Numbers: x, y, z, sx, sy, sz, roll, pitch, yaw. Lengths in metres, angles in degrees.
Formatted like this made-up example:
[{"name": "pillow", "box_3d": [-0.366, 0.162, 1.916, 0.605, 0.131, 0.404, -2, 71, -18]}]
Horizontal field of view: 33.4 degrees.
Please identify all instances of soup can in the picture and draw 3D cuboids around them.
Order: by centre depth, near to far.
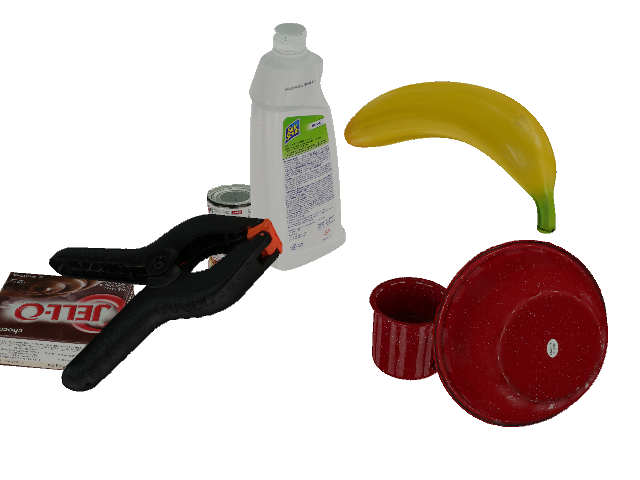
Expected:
[{"name": "soup can", "box_3d": [-0.103, -0.010, 1.289, 0.068, 0.102, 0.068, 0, 25, 0]}]

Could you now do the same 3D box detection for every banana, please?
[{"name": "banana", "box_3d": [0.085, -0.070, 0.693, 0.037, 0.069, 0.198, 22, 6, -42]}]

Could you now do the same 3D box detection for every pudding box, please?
[{"name": "pudding box", "box_3d": [-0.222, 0.069, 0.909, 0.113, 0.039, 0.090, 2, 32, 3]}]

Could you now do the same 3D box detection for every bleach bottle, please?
[{"name": "bleach bottle", "box_3d": [-0.023, -0.096, 1.062, 0.102, 0.251, 0.068, -27, 43, -34]}]

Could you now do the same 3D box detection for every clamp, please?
[{"name": "clamp", "box_3d": [-0.108, 0.036, 0.727, 0.171, 0.120, 0.039, -17, -35, 11]}]

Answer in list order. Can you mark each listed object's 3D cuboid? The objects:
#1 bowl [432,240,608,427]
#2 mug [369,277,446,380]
[{"name": "bowl", "box_3d": [0.176, 0.082, 0.877, 0.162, 0.162, 0.055, 0, 7, -15]}, {"name": "mug", "box_3d": [0.107, 0.104, 1.169, 0.093, 0.081, 0.117, -25, 40, -36]}]
